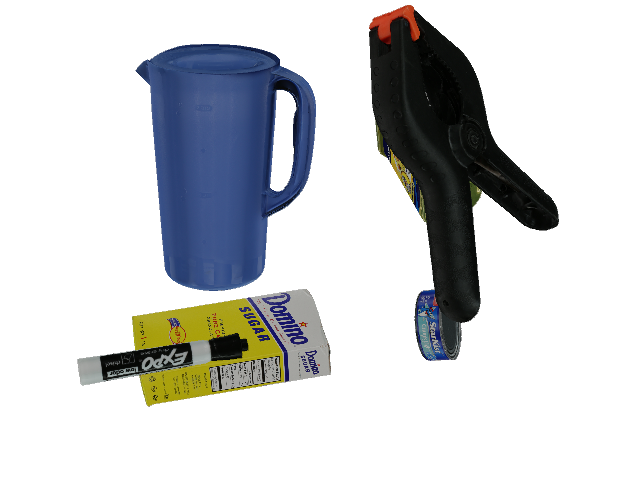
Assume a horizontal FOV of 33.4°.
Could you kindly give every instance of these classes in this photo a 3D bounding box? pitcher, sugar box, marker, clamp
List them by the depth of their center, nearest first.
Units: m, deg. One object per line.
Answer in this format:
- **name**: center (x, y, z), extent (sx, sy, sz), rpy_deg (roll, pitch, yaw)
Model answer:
- **clamp**: center (0.070, -0.043, 0.593), extent (0.039, 0.171, 0.120), rpy_deg (-19, 24, 41)
- **marker**: center (-0.111, 0.084, 0.759), extent (0.121, 0.020, 0.020), rpy_deg (-8, 2, -14)
- **sugar box**: center (-0.085, 0.098, 1.010), extent (0.176, 0.048, 0.093), rpy_deg (-11, 36, -8)
- **pitcher**: center (-0.099, -0.074, 1.101), extent (0.144, 0.243, 0.149), rpy_deg (-11, 26, -28)

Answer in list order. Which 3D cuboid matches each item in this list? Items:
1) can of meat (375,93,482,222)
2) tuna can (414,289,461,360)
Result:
- **can of meat**: center (0.084, -0.075, 0.814), extent (0.057, 0.084, 0.102), rpy_deg (-20, -37, -8)
- **tuna can**: center (0.140, 0.100, 1.266), extent (0.034, 0.086, 0.086), rpy_deg (-6, -2, 22)
